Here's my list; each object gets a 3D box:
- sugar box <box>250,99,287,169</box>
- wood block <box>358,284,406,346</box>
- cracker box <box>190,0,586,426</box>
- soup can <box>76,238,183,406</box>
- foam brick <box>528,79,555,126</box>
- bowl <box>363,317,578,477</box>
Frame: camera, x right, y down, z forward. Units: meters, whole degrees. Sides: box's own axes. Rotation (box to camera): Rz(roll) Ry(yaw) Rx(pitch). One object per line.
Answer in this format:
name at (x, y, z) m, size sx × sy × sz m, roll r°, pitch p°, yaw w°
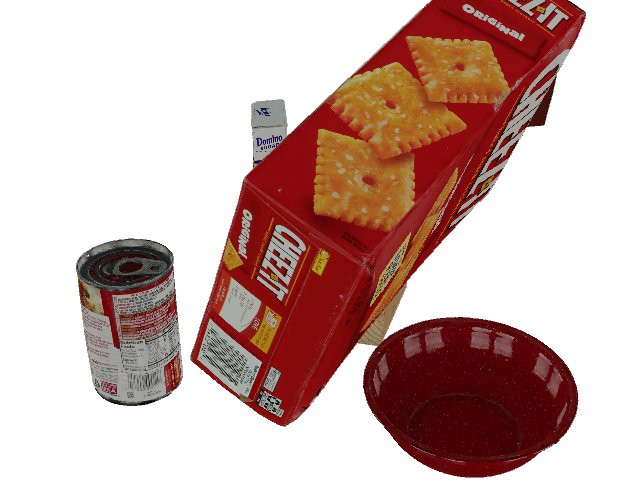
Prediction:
sugar box at (-0.057, -0.067, 1.246) m, size 0.048 × 0.176 × 0.093 m, roll -5°, pitch 26°, yaw -2°
wood block at (0.066, 0.064, 1.538) m, size 0.091 × 0.090 × 0.206 m, roll 7°, pitch 22°, yaw 12°
cracker box at (0.035, -0.025, 0.544) m, size 0.213 × 0.072 × 0.164 m, roll -46°, pitch -13°, yaw -35°
soup can at (-0.135, 0.059, 0.768) m, size 0.068 × 0.102 × 0.068 m, roll -1°, pitch 28°, yaw 0°
foam brick at (0.133, -0.121, 0.818) m, size 0.078 × 0.051 × 0.053 m, roll -3°, pitch 39°, yaw -12°
bowl at (0.113, 0.129, 0.821) m, size 0.162 × 0.055 × 0.162 m, roll 0°, pitch 35°, yaw 0°
